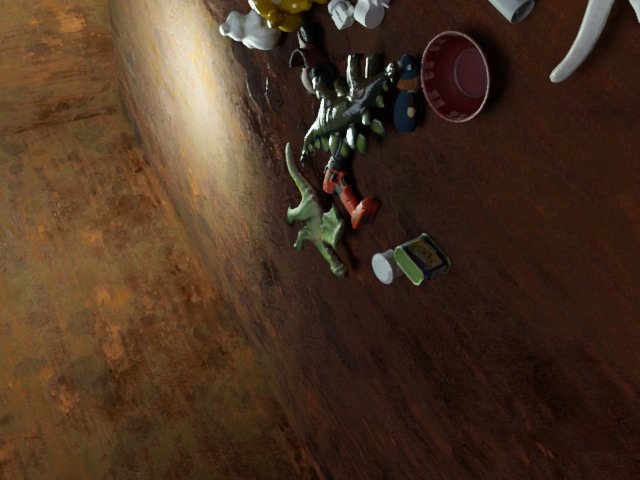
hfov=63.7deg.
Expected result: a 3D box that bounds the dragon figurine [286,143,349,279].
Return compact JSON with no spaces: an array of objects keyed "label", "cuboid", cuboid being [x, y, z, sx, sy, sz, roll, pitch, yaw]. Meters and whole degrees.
[{"label":"dragon figurine","cuboid":[0.004,-0.073,1.460,0.123,0.405,0.244,-25,20,-28]}]

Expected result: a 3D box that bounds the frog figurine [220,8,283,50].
[{"label":"frog figurine","cuboid":[-0.185,-0.577,1.405,0.161,0.123,0.136,-23,0,-28]}]

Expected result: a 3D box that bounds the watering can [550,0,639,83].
[{"label":"watering can","cuboid":[0.379,-0.333,0.593,0.105,0.224,0.345,-20,1,-28]}]
